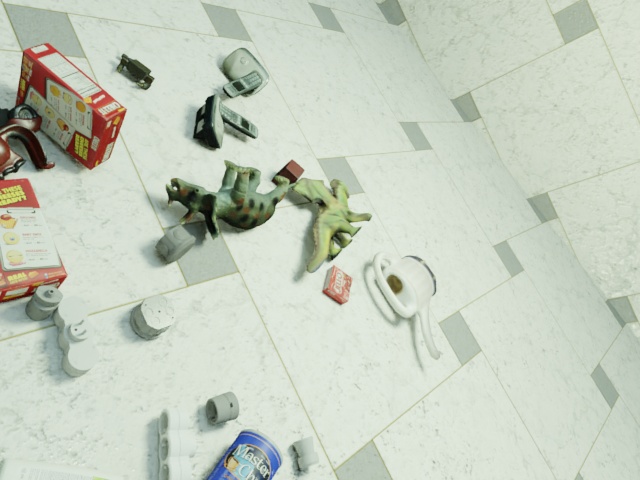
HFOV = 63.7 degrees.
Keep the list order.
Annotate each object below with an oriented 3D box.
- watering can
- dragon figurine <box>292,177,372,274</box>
[{"bbox_3d":[0.286,0.176,1.564,0.227,0.102,0.350,-24,77,-51],"label":"watering can"},{"bbox_3d":[0.005,-0.076,1.502,0.244,0.120,0.416,46,36,6],"label":"dragon figurine"}]
